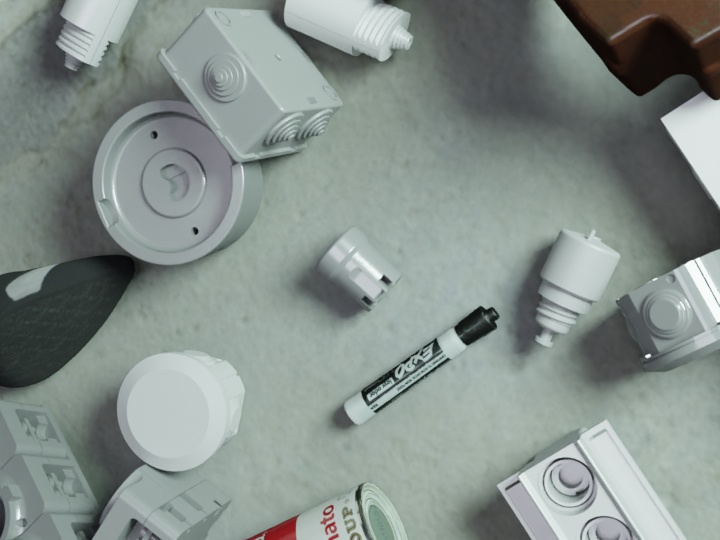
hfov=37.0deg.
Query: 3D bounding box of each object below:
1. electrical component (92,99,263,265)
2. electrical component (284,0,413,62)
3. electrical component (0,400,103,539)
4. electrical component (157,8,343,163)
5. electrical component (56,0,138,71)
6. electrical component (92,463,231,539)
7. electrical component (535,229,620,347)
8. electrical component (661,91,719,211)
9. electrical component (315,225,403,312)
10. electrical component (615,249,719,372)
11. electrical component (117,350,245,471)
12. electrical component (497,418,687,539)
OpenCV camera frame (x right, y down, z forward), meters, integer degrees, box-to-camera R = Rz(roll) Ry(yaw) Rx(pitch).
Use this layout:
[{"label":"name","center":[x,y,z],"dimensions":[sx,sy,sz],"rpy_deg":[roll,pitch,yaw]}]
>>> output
[{"label":"electrical component","center":[-0.118,-0.058,0.727],"dimensions":[0.108,0.060,0.108],"rpy_deg":[1,94,16]},{"label":"electrical component","center":[-0.003,-0.162,0.697],"dimensions":[0.081,0.043,0.043],"rpy_deg":[26,100,13]},{"label":"electrical component","center":[-0.238,0.175,0.747],"dimensions":[0.089,0.062,0.150],"rpy_deg":[-45,59,13]},{"label":"electrical component","center":[-0.067,-0.121,0.690],"dimensions":[0.048,0.100,0.099],"rpy_deg":[-41,82,27]},{"label":"electrical component","center":[-0.184,-0.176,0.747],"dimensions":[0.043,0.043,0.081],"rpy_deg":[31,101,12]},{"label":"electrical component","center":[-0.137,0.168,0.730],"dimensions":[0.056,0.089,0.050],"rpy_deg":[35,102,11]},{"label":"electrical component","center":[0.131,0.011,0.672],"dimensions":[0.040,0.040,0.078],"rpy_deg":[26,100,13]},{"label":"electrical component","center":[0.271,-0.037,0.619],"dimensions":[0.105,0.060,0.186],"rpy_deg":[-33,84,15]},{"label":"electrical component","center":[0.000,0.000,0.709],"dimensions":[0.046,0.040,0.040],"rpy_deg":[42,103,4]},{"label":"electrical component","center":[0.196,0.024,0.635],"dimensions":[0.080,0.080,0.051],"rpy_deg":[-28,80,15]},{"label":"electrical component","center":[-0.122,0.094,0.742],"dimensions":[0.080,0.051,0.080],"rpy_deg":[1,94,15]},{"label":"electrical component","center":[0.153,0.161,0.662],"dimensions":[0.079,0.063,0.121],"rpy_deg":[-35,84,15]}]
